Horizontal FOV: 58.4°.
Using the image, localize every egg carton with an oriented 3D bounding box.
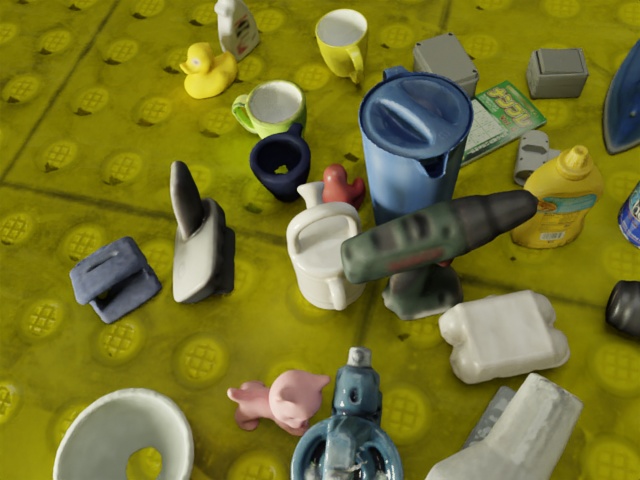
[{"bbox_3d":[0.233,0.123,0.732,0.150,0.069,0.107,-12,60,0],"label":"egg carton"}]

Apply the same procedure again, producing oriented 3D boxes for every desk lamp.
[{"bbox_3d":[0.193,0.231,0.594,0.117,0.214,0.203,31,69,21],"label":"desk lamp"}]

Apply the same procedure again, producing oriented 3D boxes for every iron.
[{"bbox_3d":[0.520,-0.260,0.873,0.118,0.141,0.259,30,68,21],"label":"iron"}]

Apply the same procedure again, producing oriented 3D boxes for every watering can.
[{"bbox_3d":[0.005,0.003,0.752,0.101,0.194,0.172,-33,63,-12],"label":"watering can"}]

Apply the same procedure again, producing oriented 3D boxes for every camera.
[{"bbox_3d":[0.442,0.081,0.715,0.136,0.101,0.143,18,65,16],"label":"camera"}]

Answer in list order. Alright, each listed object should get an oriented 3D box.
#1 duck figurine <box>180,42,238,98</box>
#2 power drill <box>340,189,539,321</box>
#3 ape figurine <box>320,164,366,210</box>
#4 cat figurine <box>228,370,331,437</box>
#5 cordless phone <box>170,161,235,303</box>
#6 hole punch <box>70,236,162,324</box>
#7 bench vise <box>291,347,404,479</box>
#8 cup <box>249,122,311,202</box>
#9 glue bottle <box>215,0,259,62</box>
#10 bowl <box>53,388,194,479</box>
[{"bbox_3d":[-0.199,-0.311,1.011,0.105,0.086,0.077,-34,63,-12],"label":"duck figurine"},{"bbox_3d":[0.142,0.022,0.718,0.229,0.209,0.075,-14,60,-1],"label":"power drill"},{"bbox_3d":[0.027,-0.079,0.854,0.077,0.092,0.076,12,63,13],"label":"ape figurine"},{"bbox_3d":[-0.050,0.193,0.696,0.127,0.118,0.067,2,61,8],"label":"cat figurine"},{"bbox_3d":[-0.179,-0.008,0.784,0.094,0.185,0.147,-10,60,1],"label":"cordless phone"},{"bbox_3d":[-0.301,0.048,0.819,0.109,0.091,0.101,-34,63,-13],"label":"hole punch"},{"bbox_3d":[0.020,0.212,0.619,0.121,0.220,0.207,-11,60,0],"label":"bench vise"},{"bbox_3d":[-0.050,-0.113,0.880,0.091,0.095,0.118,15,64,14],"label":"cup"},{"bbox_3d":[-0.153,-0.401,1.006,0.037,0.173,0.078,29,68,20],"label":"glue bottle"},{"bbox_3d":[-0.226,0.271,0.697,0.167,0.075,0.167,-3,61,5],"label":"bowl"}]
